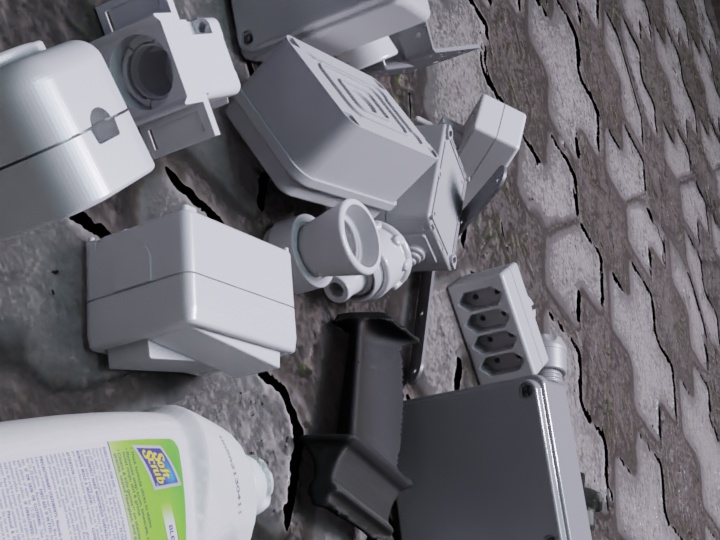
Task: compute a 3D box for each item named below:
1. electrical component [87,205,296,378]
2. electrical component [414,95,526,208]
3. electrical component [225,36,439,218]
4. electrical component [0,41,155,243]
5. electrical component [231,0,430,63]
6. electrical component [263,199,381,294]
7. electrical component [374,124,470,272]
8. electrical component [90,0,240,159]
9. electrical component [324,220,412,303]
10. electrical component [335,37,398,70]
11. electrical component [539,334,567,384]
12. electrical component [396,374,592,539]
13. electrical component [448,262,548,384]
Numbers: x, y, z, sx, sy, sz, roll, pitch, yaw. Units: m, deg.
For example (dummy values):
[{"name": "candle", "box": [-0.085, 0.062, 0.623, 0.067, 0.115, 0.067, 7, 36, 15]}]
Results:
[{"name": "electrical component", "box": [-0.074, 0.018, 0.505, 0.096, 0.062, 0.061, 24, 56, -55]}, {"name": "electrical component", "box": [0.072, -0.092, 0.817, 0.076, 0.083, 0.047, 25, 42, -5]}, {"name": "electrical component", "box": [-0.016, -0.081, 0.636, 0.078, 0.057, 0.113, 55, 21, 24]}, {"name": "electrical component", "box": [-0.133, -0.045, 0.396, 0.059, 0.095, 0.053, 66, 29, -15]}, {"name": "electrical component", "box": [-0.024, -0.189, 0.649, 0.056, 0.109, 0.108, 7, 70, -62]}, {"name": "electrical component", "box": [-0.022, -0.013, 0.618, 0.045, 0.055, 0.045, 36, 47, -49]}, {"name": "electrical component", "box": [0.032, -0.042, 0.720, 0.061, 0.061, 0.096, 61, 34, -50]}, {"name": "electrical component", "box": [-0.096, -0.102, 0.547, 0.064, 0.042, 0.081, -30, 103, -62]}, {"name": "electrical component", "box": [0.000, 0.000, 0.664, 0.062, 0.048, 0.048, -40, 111, -53]}, {"name": "electrical component", "box": [-0.004, -0.166, 0.739, 0.045, 0.045, 0.055, -41, 111, -59]}, {"name": "electrical component", "box": [0.158, 0.087, 0.912, 0.035, 0.035, 0.061, 37, 47, -48]}, {"name": "electrical component", "box": [0.079, 0.129, 0.672, 0.056, 0.109, 0.108, 20, 59, -59]}, {"name": "electrical component", "box": [0.115, 0.038, 0.845, 0.076, 0.047, 0.083, -30, 102, -61]}]
